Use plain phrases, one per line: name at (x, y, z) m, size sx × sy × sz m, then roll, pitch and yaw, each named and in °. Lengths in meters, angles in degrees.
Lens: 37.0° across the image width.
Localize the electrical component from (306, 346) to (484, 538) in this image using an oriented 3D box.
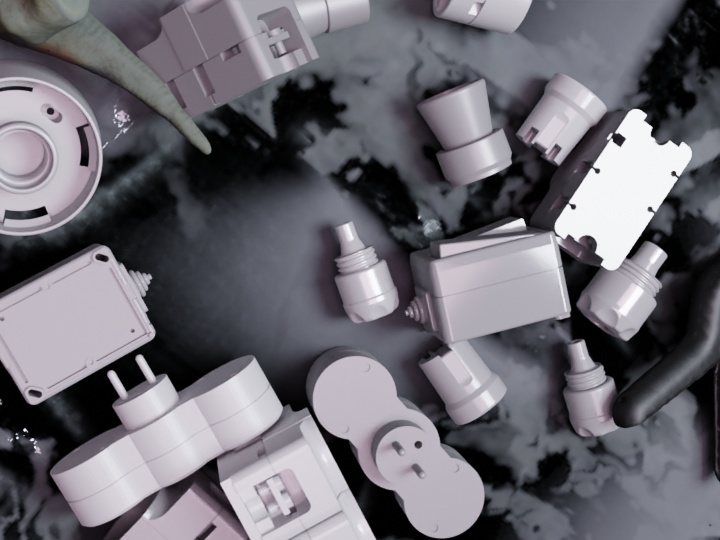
electrical component at (0.024, 0.110, 0.663) m, size 0.052 × 0.074 × 0.138 m, roll -42°, pitch 101°, yaw -3°

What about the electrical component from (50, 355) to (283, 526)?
electrical component at (-0.124, 0.087, 0.646) m, size 0.138 × 0.052 × 0.073 m, roll -29°, pitch 100°, yaw -6°

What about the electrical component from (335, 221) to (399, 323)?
electrical component at (0.000, 0.000, 0.667) m, size 0.035 × 0.035 × 0.061 m, roll -21°, pitch 97°, yaw -7°

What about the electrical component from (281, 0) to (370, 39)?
electrical component at (-0.027, -0.158, 0.643) m, size 0.065 × 0.044 × 0.044 m, roll -17°, pitch 99°, yaw -12°

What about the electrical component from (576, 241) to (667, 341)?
electrical component at (0.173, 0.011, 0.694) m, size 0.043 × 0.043 × 0.062 m, roll 38°, pitch 87°, yaw -11°

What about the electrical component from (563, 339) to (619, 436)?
electrical component at (0.149, 0.075, 0.701) m, size 0.035 × 0.035 × 0.061 m, roll -18°, pitch 96°, yaw -7°

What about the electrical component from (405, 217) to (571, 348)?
electrical component at (0.072, 0.006, 0.666) m, size 0.096 × 0.062 × 0.061 m, roll -14°, pitch 98°, yaw -8°

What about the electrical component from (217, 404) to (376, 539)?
electrical component at (-0.025, 0.164, 0.652) m, size 0.062 × 0.089 × 0.150 m, roll -28°, pitch 100°, yaw -6°

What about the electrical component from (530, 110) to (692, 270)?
electrical component at (0.155, -0.051, 0.677) m, size 0.050 × 0.056 × 0.089 m, roll 34°, pitch 90°, yaw -11°

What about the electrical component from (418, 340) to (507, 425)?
electrical component at (0.064, 0.068, 0.684) m, size 0.040 × 0.040 × 0.046 m, roll -36°, pitch 94°, yaw -4°

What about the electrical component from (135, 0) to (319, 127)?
electrical component at (-0.078, -0.126, 0.610) m, size 0.050 × 0.089 × 0.055 m, roll -35°, pitch 104°, yaw -47°

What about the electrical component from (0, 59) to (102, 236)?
electrical component at (-0.199, -0.070, 0.623) m, size 0.099 × 0.064 × 0.099 m, roll -6°, pitch 107°, yaw -19°

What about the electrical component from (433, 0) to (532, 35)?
electrical component at (0.076, -0.174, 0.653) m, size 0.047 × 0.055 × 0.055 m, roll 14°, pitch 93°, yaw -14°

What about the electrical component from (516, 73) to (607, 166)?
electrical component at (0.126, -0.094, 0.677) m, size 0.040 × 0.040 × 0.046 m, roll 36°, pitch 95°, yaw -11°

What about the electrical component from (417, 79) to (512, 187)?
electrical component at (0.065, -0.085, 0.664) m, size 0.045 × 0.045 × 0.055 m, roll -24°, pitch 100°, yaw -7°

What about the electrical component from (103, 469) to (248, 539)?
electrical component at (-0.119, 0.168, 0.656) m, size 0.056 × 0.050 × 0.089 m, roll 45°, pitch 87°, yaw -11°

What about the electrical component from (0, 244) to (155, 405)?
electrical component at (-0.167, 0.026, 0.632) m, size 0.096 × 0.061 × 0.061 m, roll -30°, pitch 102°, yaw -15°
